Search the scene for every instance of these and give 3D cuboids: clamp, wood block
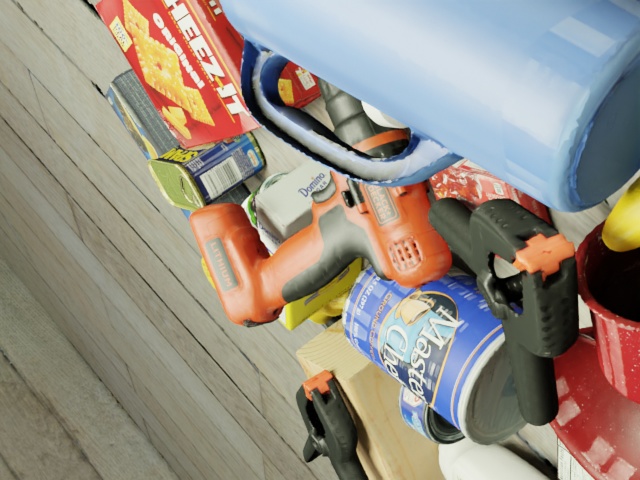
[{"bbox_3d":[0.017,0.197,1.020,0.120,0.039,0.171,37,152,34],"label":"clamp"},{"bbox_3d":[0.069,0.179,1.063,0.091,0.090,0.206,22,142,55],"label":"wood block"},{"bbox_3d":[0.118,0.037,0.630,0.210,0.036,0.164,108,137,-83],"label":"clamp"}]

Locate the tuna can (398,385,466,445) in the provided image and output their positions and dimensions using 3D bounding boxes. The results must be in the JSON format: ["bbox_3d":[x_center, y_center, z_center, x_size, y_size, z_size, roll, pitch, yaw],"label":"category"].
[{"bbox_3d":[0.109,0.129,0.905,0.034,0.086,0.086,28,146,48],"label":"tuna can"}]

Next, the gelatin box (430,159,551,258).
[{"bbox_3d":[0.116,-0.025,0.732,0.089,0.030,0.073,26,145,53],"label":"gelatin box"}]

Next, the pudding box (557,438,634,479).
[{"bbox_3d":[0.227,0.178,0.790,0.114,0.039,0.090,42,158,39],"label":"pudding box"}]

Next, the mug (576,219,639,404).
[{"bbox_3d":[0.189,0.032,0.596,0.117,0.093,0.081,-102,-8,-48],"label":"mug"}]

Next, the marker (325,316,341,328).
[{"bbox_3d":[-0.011,0.066,1.164,0.121,0.020,0.020,41,156,33],"label":"marker"}]

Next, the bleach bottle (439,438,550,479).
[{"bbox_3d":[0.158,0.221,0.925,0.251,0.068,0.102,-139,28,-71],"label":"bleach bottle"}]

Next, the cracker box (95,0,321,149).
[{"bbox_3d":[-0.104,-0.170,0.931,0.164,0.072,0.214,59,159,-13],"label":"cracker box"}]

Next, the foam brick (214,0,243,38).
[{"bbox_3d":[-0.046,-0.197,0.790,0.051,0.053,0.078,52,158,8],"label":"foam brick"}]

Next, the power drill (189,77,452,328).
[{"bbox_3d":[-0.009,-0.027,0.810,0.188,0.057,0.184,-27,80,30],"label":"power drill"}]

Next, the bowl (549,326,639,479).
[{"bbox_3d":[0.212,0.111,0.693,0.162,0.055,0.162,45,157,25],"label":"bowl"}]

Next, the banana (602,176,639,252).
[{"bbox_3d":[0.204,-0.028,0.489,0.037,0.069,0.198,26,169,-24],"label":"banana"}]

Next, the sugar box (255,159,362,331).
[{"bbox_3d":[-0.006,0.001,0.950,0.048,0.093,0.176,45,158,23],"label":"sugar box"}]

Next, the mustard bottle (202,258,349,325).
[{"bbox_3d":[-0.034,0.046,1.099,0.192,0.058,0.096,10,150,48],"label":"mustard bottle"}]

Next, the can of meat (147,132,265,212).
[{"bbox_3d":[-0.114,-0.075,1.080,0.102,0.083,0.057,16,136,60],"label":"can of meat"}]

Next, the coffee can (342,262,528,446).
[{"bbox_3d":[0.100,0.077,0.820,0.140,0.102,0.103,35,152,43],"label":"coffee can"}]

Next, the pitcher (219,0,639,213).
[{"bbox_3d":[0.062,-0.108,0.573,0.243,0.144,0.149,38,153,31],"label":"pitcher"}]
